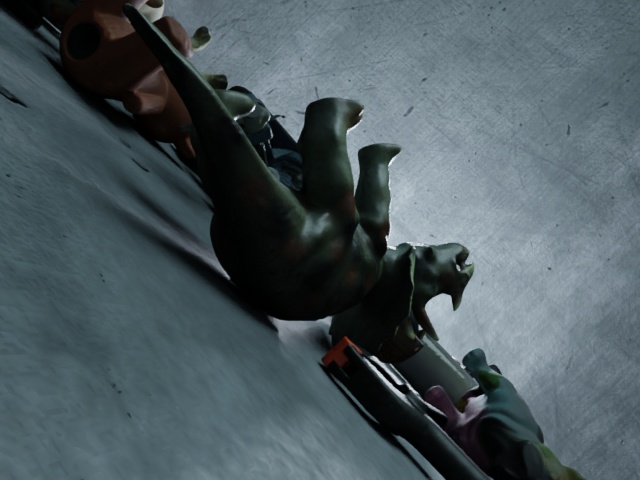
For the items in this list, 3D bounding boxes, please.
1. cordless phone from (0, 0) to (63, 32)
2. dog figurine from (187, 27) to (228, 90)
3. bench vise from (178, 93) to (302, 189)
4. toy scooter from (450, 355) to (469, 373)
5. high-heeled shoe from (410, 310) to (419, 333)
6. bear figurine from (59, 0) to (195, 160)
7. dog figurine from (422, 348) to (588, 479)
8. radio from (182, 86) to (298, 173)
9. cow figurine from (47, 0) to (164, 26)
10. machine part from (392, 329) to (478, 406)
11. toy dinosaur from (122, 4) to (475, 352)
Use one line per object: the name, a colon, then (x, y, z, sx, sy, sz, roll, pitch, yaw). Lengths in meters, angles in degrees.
cordless phone: (-0.309, -0.273, 0.628, 0.146, 0.089, 0.184, 45, 13, -46)
dog figurine: (-0.247, -0.223, 0.723, 0.190, 0.172, 0.121, -15, 72, -52)
bench vise: (-0.069, -0.083, 0.596, 0.240, 0.129, 0.224, 88, -19, -65)
toy scooter: (0.207, 0.235, 0.926, 0.135, 0.075, 0.184, 26, -1, -12)
high-heeled shoe: (0.123, 0.120, 0.974, 0.145, 0.086, 0.249, 55, -6, -17)
bear figurine: (-0.169, -0.172, 0.570, 0.120, 0.132, 0.195, 61, 12, 18)
dog figurine: (0.228, 0.251, 0.635, 0.191, 0.108, 0.219, 48, 4, -42)
radio: (-0.087, -0.104, 0.788, 0.229, 0.131, 0.073, 44, 4, -41)
cow figurine: (-0.236, -0.278, 0.542, 0.195, 0.127, 0.085, 11, 66, -61)
machine part: (0.190, 0.220, 0.810, 0.243, 0.079, 0.079, 45, 2, 2)
toy dinosaur: (-0.006, 0.001, 0.425, 0.404, 0.131, 0.192, 14, 71, -55)
